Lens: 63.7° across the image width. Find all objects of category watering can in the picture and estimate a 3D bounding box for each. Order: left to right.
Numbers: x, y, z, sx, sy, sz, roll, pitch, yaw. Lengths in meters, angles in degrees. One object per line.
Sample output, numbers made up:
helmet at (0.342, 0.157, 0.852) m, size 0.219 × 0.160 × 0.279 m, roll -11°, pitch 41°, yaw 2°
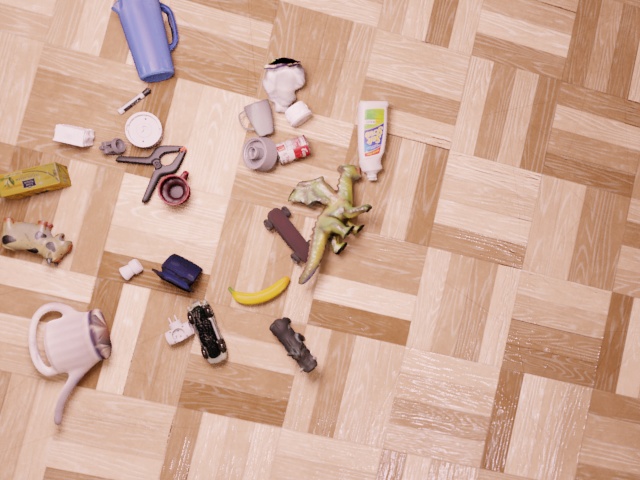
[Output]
watering can at (-0.724, 0.345, 1.517) m, size 0.225 × 0.103 × 0.348 m, roll -16°, pitch 88°, yaw -7°

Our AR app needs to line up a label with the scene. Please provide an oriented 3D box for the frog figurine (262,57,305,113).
frog figurine at (-0.112, -0.492, 1.637) m, size 0.138 × 0.125 × 0.156 m, roll -16°, pitch 127°, yaw -14°

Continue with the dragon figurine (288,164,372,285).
dragon figurine at (0.005, -0.082, 1.620) m, size 0.244 × 0.120 × 0.413 m, roll 42°, pitch 77°, yaw 12°
